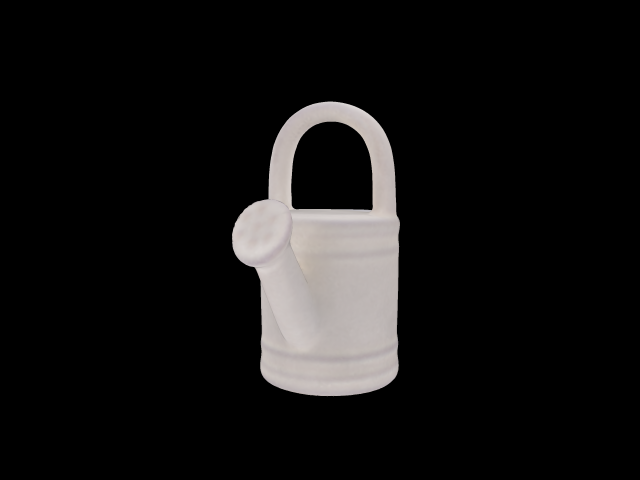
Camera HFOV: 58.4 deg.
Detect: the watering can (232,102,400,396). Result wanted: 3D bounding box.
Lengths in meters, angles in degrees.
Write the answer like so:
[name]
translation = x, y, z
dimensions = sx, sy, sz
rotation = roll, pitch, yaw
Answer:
[watering can]
translation = 0.006, 0.002, 0.399
dimensions = 0.101, 0.194, 0.173
rotation = 1, 7, 5
